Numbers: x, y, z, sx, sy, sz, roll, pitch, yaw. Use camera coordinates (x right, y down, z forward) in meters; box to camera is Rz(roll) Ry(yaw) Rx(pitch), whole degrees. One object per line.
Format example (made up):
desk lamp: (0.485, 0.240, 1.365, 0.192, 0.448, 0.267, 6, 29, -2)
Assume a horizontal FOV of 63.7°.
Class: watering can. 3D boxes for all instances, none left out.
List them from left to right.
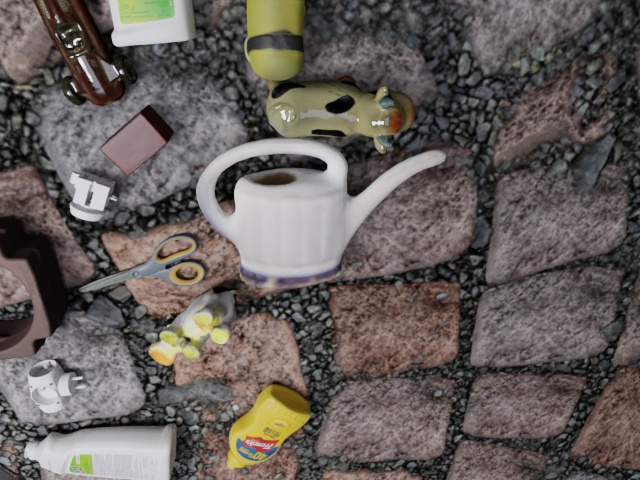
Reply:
watering can: (0.002, -0.037, 0.739, 0.348, 0.106, 0.220, -1, 116, -5)
